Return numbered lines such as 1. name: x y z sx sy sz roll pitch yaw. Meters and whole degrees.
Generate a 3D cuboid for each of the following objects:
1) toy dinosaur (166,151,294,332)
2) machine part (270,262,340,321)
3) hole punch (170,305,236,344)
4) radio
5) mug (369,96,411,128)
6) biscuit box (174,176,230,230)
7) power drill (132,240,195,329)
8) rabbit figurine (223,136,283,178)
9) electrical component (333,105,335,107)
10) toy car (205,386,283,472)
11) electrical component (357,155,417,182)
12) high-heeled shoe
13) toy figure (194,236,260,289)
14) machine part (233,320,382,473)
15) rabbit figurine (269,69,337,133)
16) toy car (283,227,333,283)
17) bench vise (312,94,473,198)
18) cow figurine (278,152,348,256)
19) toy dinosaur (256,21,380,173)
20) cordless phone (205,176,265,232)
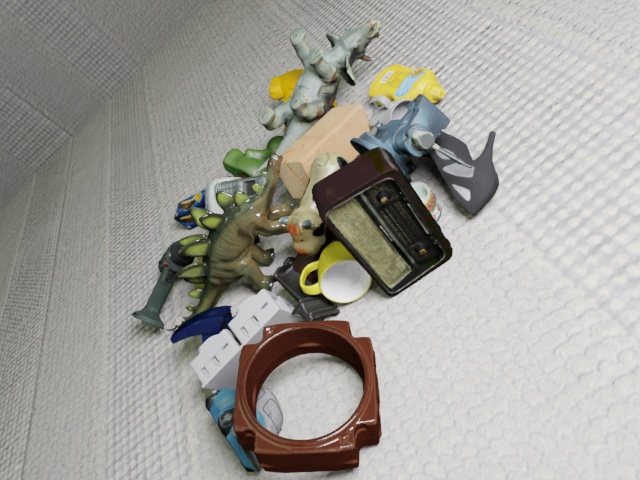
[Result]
1. toy dinosaur: -0.183 0.028 1.075 0.105 0.198 0.470 -103 34 -58
2. machine part: -0.033 0.093 0.952 0.139 0.084 0.039 43 132 36
3. hole punch: -0.217 0.173 1.038 0.116 0.092 0.142 -49 2 2
4. radio: 0.101 -0.024 0.819 0.131 0.229 0.073 -33 41 12
5. mug: 0.139 -0.243 1.080 0.081 0.109 0.107 -60 25 -7
6. biscuit box: -0.288 -0.095 1.398 0.203 0.062 0.059 -23 45 30
7. power drill: -0.356 0.097 1.240 0.232 0.086 0.207 -16 55 65
8. rabbit figurine: -0.123 -0.195 1.285 0.159 0.121 0.170 10 50 44
9. electrical component: 0.017 -0.259 1.252 0.119 0.047 0.075 -53 37 -6
10. toy car: -0.113 0.288 0.872 0.103 0.109 0.162 -30 22 -18
11. electrical component: 0.116 -0.129 1.035 0.115 0.058 0.134 -49 37 3
12. high-heeled shoe: 0.209 -0.119 0.933 0.249 0.086 0.145 12 83 57
13. toy figure: -0.212 0.041 1.190 0.180 0.082 0.089 -39 36 9
14. machine part: -0.017 0.218 0.770 0.202 0.087 0.201 -5 48 6
15. rabbit figurine: -0.039 -0.330 1.343 0.163 0.121 0.173 -5 68 31
16. toy car: -0.002 -0.003 1.043 0.089 0.053 0.202 3 61 34
17. bench vise: 0.106 -0.121 0.892 0.240 0.128 0.224 -52 27 2
18. cow figurine: 0.000 -0.064 0.963 0.086 0.127 0.195 12 81 36
19. toy dinosaur: -0.016 -0.312 1.185 0.131 0.192 0.404 30 95 34
20. cordless phone: -0.172 -0.074 1.217 0.184 0.088 0.146 -5 89 38
